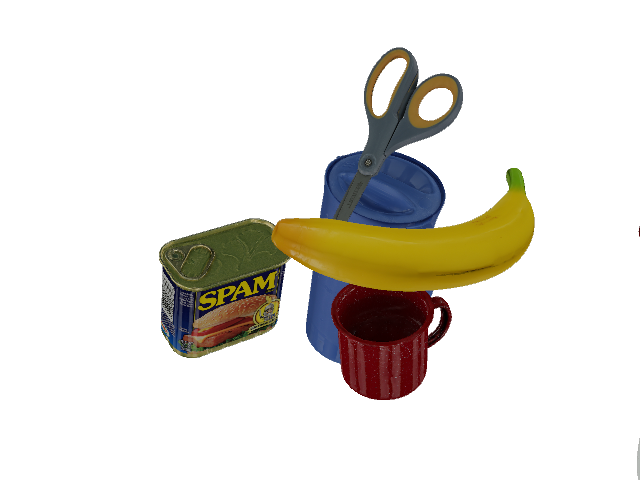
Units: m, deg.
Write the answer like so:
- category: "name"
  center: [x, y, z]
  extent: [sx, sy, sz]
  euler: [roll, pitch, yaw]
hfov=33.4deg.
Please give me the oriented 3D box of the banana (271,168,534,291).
- category: "banana"
  center: [0.066, 0.001, 0.649]
  extent: [0.197, 0.037, 0.070]
  euler: [-12, 46, -34]

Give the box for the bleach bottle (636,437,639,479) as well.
- category: "bleach bottle"
  center: [0.282, 0.092, 0.701]
  extent: [0.103, 0.068, 0.250]
  euler: [12, 24, 25]

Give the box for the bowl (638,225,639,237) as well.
- category: "bowl"
  center: [0.423, 0.019, 1.146]
  extent: [0.162, 0.055, 0.162]
  euler: [-1, 25, 0]

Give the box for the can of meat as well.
- category: "can of meat"
  center: [-0.078, 0.040, 0.857]
  extent: [0.101, 0.084, 0.057]
  euler: [-17, 48, -27]

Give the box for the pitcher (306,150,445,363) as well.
- category: "pitcher"
  center: [0.058, 0.033, 1.215]
  extent: [0.145, 0.243, 0.149]
  euler: [15, 39, 4]

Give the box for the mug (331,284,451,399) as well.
- category: "mug"
  center: [0.069, 0.088, 0.988]
  extent: [0.117, 0.081, 0.093]
  euler: [-21, 42, -19]

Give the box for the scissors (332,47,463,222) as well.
- category: "scissors"
  center: [0.062, -0.069, 0.913]
  extent: [0.096, 0.202, 0.016]
  euler: [9, -12, 21]
